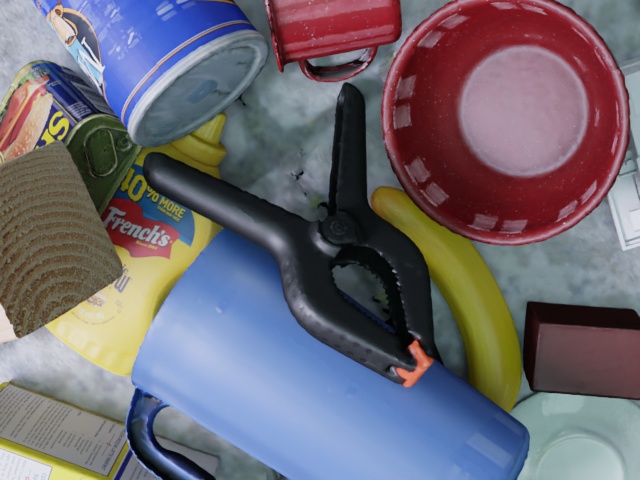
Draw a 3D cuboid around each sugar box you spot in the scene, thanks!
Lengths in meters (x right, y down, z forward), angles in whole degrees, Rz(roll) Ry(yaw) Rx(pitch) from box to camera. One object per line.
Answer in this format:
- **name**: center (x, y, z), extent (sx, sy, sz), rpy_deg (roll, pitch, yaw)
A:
- **sugar box**: center (-0.166, 0.163, 0.765), extent (0.176, 0.093, 0.048), rpy_deg (23, 105, -1)

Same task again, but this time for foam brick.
- **foam brick**: center (0.183, 0.077, 0.741), extent (0.078, 0.053, 0.051), rpy_deg (5, 104, 3)

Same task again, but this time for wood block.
- **wood block**: center (-0.232, 0.017, 0.658), extent (0.207, 0.090, 0.091), rpy_deg (-15, 104, 39)

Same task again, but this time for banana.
- **banana**: center (0.097, 0.046, 0.737), extent (0.069, 0.037, 0.198), rpy_deg (-26, 98, -34)

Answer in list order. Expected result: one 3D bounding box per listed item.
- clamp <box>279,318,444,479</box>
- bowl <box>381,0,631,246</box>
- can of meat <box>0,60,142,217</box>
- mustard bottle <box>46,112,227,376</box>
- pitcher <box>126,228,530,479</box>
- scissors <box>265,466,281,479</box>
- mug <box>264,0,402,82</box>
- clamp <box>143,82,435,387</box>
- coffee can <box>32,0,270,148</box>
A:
- **clamp**: center (0.054, 0.134, 0.771), extent (0.120, 0.039, 0.171), rpy_deg (23, 104, -3)
- **bowl**: center (0.123, -0.080, 0.690), extent (0.162, 0.055, 0.162), rpy_deg (7, 106, 26)
- **can of meat**: center (-0.178, -0.058, 0.712), extent (0.084, 0.057, 0.102), rpy_deg (43, 106, 34)
- **mustard bottle**: center (-0.118, -0.008, 0.736), extent (0.096, 0.058, 0.192), rpy_deg (35, 103, 15)
- **pitcher**: center (0.002, 0.111, 0.694), extent (0.243, 0.144, 0.149), rpy_deg (33, 126, 8)
- **scissors**: center (-0.034, 0.269, 0.821), extent (0.096, 0.016, 0.202), rpy_deg (-24, 101, 9)
- **mug**: center (0.007, -0.151, 0.686), extent (0.081, 0.093, 0.117), rpy_deg (-10, 133, 1)
- **clamp**: center (-0.004, 0.001, 0.661), extent (0.164, 0.036, 0.210), rpy_deg (-17, 66, -24)
- **coffee can**: center (-0.113, -0.143, 0.663), extent (0.103, 0.102, 0.140), rpy_deg (-39, 81, 11)
